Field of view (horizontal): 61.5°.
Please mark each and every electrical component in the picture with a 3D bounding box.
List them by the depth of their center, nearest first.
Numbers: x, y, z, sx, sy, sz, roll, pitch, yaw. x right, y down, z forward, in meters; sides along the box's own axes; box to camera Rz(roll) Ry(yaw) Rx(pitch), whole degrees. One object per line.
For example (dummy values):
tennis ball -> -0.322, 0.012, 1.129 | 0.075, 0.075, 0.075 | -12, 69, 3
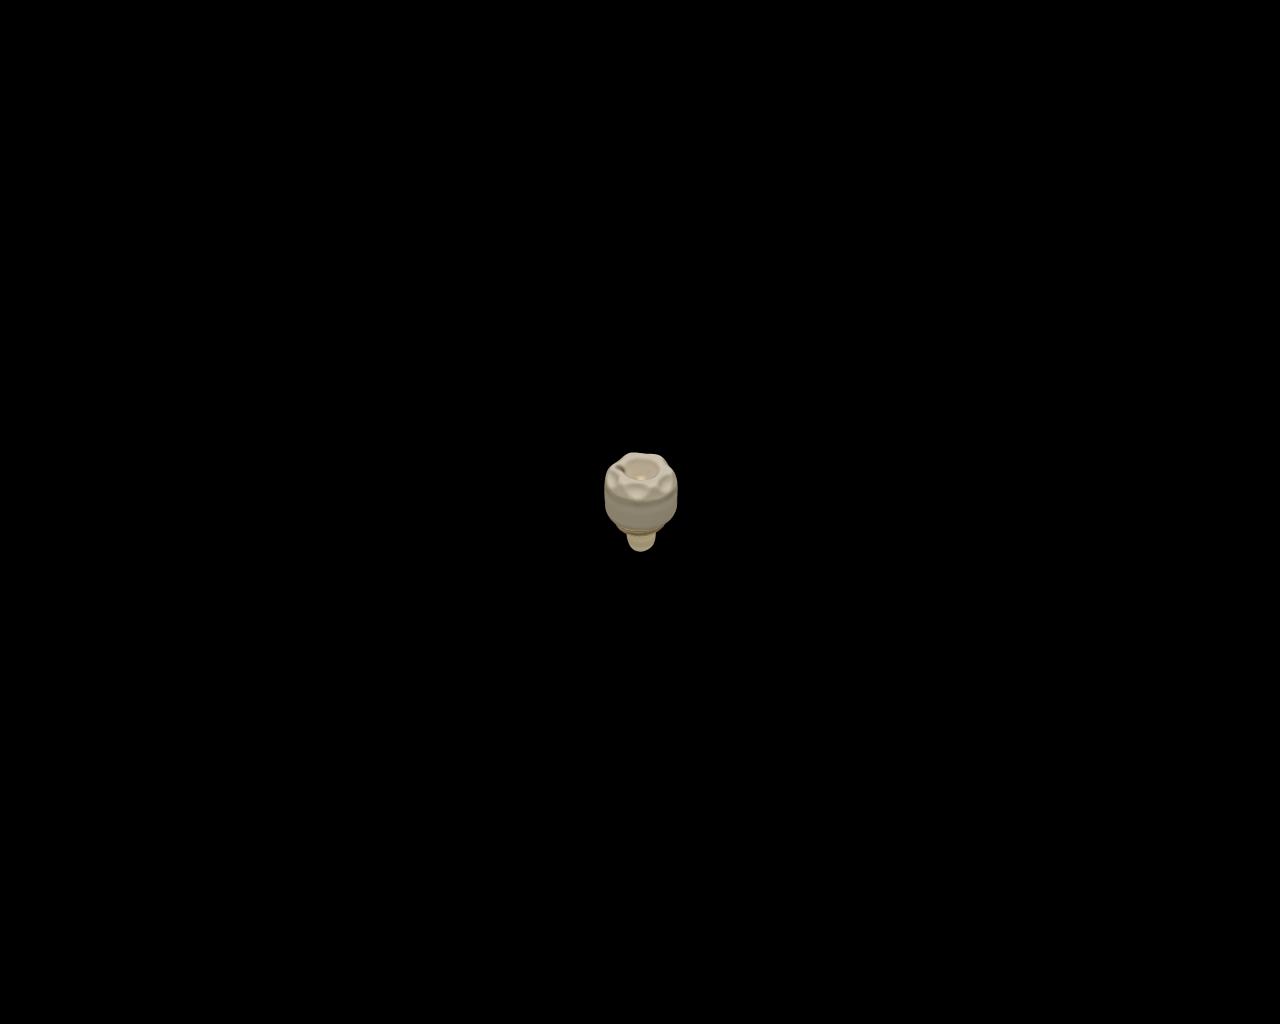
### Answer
electrical component -> 0.001, -0.003, 0.650 | 0.043, 0.062, 0.043 | 0, 38, 0
